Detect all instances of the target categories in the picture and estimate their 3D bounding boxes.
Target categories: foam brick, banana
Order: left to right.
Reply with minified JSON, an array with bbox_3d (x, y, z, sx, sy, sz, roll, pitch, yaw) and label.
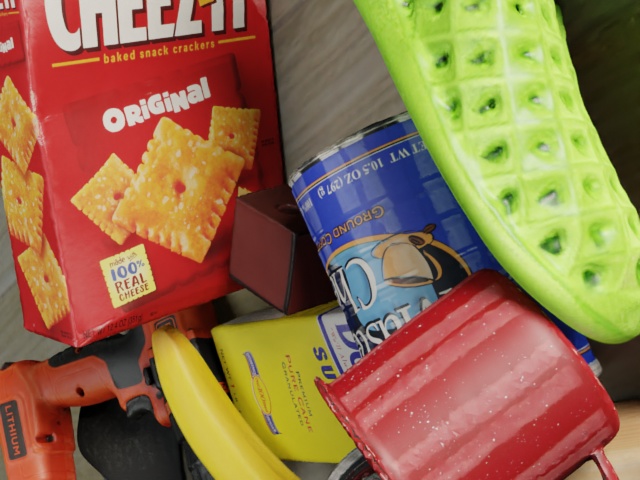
[{"bbox_3d":[-0.039,0.132,0.649,0.198,0.037,0.070,38,122,26],"label":"banana"},{"bbox_3d":[-0.004,0.001,0.596,0.053,0.078,0.051,30,124,39],"label":"foam brick"}]

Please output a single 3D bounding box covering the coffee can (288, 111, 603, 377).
[{"bbox_3d":[0.058,0.017,0.507,0.103,0.102,0.140,-31,78,50],"label":"coffee can"}]

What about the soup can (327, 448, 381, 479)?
[{"bbox_3d":[0.054,0.158,0.553,0.102,0.068,0.069,42,146,-20],"label":"soup can"}]

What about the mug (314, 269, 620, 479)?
[{"bbox_3d":[0.064,0.073,0.400,0.117,0.081,0.093,51,178,28],"label":"mug"}]

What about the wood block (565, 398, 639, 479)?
[{"bbox_3d":[0.143,0.119,0.451,0.207,0.090,0.090,-24,85,51],"label":"wood block"}]

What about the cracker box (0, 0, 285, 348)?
[{"bbox_3d":[-0.102,-0.064,0.622,0.072,0.163,0.214,10,111,46],"label":"cracker box"}]

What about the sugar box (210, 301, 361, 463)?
[{"bbox_3d":[0.010,0.084,0.632,0.177,0.048,0.093,-13,96,53],"label":"sugar box"}]

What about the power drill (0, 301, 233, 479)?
[{"bbox_3d":[-0.137,0.123,0.750,0.188,0.057,0.184,-25,67,21],"label":"power drill"}]
